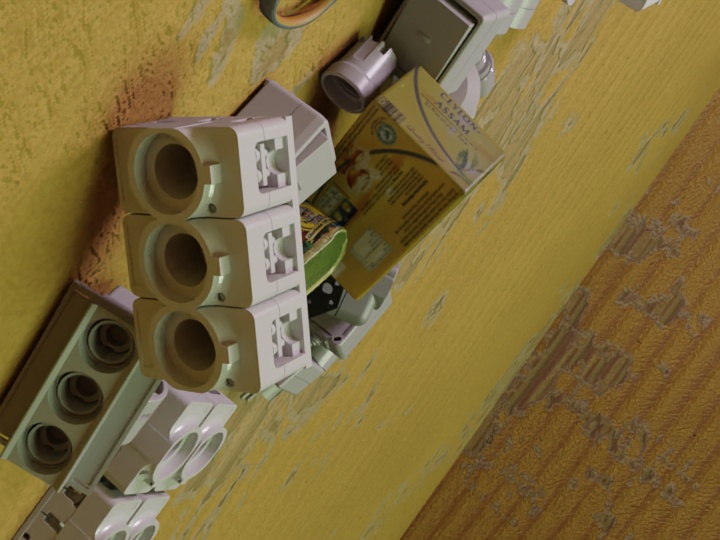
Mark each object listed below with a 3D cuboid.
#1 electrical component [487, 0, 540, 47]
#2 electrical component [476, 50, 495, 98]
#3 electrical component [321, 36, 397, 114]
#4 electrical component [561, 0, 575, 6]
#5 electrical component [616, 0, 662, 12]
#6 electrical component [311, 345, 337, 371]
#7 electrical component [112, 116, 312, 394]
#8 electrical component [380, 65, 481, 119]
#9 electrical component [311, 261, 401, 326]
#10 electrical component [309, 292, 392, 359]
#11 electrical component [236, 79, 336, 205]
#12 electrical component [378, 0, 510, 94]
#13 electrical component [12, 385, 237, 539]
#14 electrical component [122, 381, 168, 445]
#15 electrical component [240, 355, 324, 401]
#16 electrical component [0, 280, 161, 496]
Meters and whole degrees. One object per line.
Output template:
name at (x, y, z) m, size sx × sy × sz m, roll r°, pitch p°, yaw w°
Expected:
electrical component at (0.099, -0.211, 0.895) m, size 0.138 × 0.052 × 0.073 m, roll -28°, pitch 151°, yaw -55°
electrical component at (0.101, -0.185, 0.974) m, size 0.040 × 0.040 × 0.078 m, roll -51°, pitch 163°, yaw -7°
electrical component at (0.000, -0.144, 0.788) m, size 0.046 × 0.040 × 0.040 m, roll -51°, pitch 164°, yaw -23°
electrical component at (0.186, -0.291, 0.947) m, size 0.099 × 0.064 × 0.099 m, roll -47°, pitch 162°, yaw -20°
electrical component at (0.262, -0.343, 0.975) m, size 0.060 × 0.105 × 0.186 m, roll -34°, pitch 155°, yaw -49°
electrical component at (-0.027, 0.061, 1.122) m, size 0.081 × 0.043 × 0.043 m, roll -51°, pitch 163°, yaw -8°
electrical component at (-0.087, -0.011, 0.621) m, size 0.062 × 0.089 × 0.150 m, roll -24°, pitch 114°, yaw -56°
electrical component at (0.058, -0.142, 0.879) m, size 0.080 × 0.080 × 0.051 m, roll -52°, pitch 168°, yaw -5°
electrical component at (0.000, 0.000, 0.999) m, size 0.053 × 0.059 × 0.095 m, roll -92°, pitch -154°, yaw -75°
electrical component at (-0.021, 0.042, 1.068) m, size 0.096 × 0.062 × 0.061 m, roll -49°, pitch 163°, yaw -13°
electrical component at (-0.065, -0.067, 0.727) m, size 0.096 × 0.061 × 0.061 m, roll -49°, pitch 163°, yaw -13°
electrical component at (0.056, -0.173, 0.811) m, size 0.096 × 0.062 × 0.061 m, roll -54°, pitch 169°, yaw 32°
electrical component at (-0.188, 0.171, 0.878) m, size 0.186 × 0.060 × 0.105 m, roll -54°, pitch 164°, yaw 1°
electrical component at (-0.174, 0.092, 0.771) m, size 0.047 × 0.055 × 0.055 m, roll -55°, pitch 164°, yaw 19°
electrical component at (-0.084, 0.101, 1.044) m, size 0.077 × 0.047 × 0.065 m, roll -40°, pitch 163°, yaw 0°
electrical component at (-0.177, 0.074, 0.702) m, size 0.121 × 0.079 × 0.063 m, roll -57°, pitch -175°, yaw 12°
